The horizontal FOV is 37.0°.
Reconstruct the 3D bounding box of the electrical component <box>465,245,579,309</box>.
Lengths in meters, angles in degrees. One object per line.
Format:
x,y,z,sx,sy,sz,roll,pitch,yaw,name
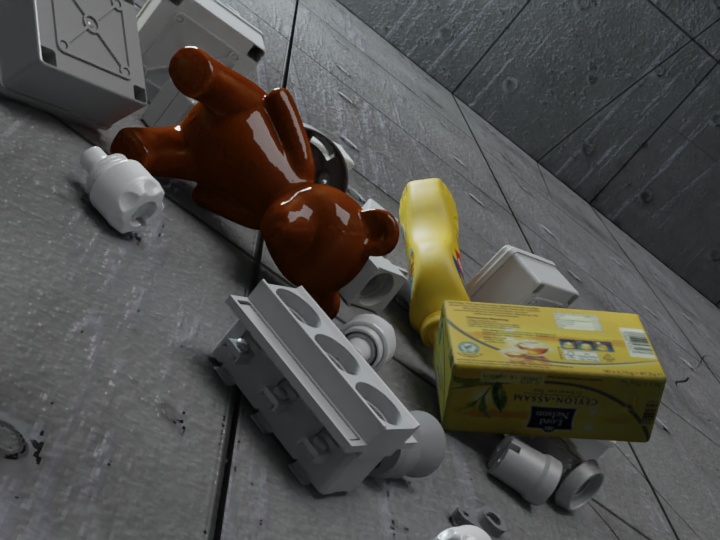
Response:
0.149,0.037,1.074,0.056,0.108,0.109,52,19,27,electrical component

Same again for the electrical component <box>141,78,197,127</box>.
-0.137,-0.122,0.960,0.075,0.047,0.083,48,17,24,electrical component

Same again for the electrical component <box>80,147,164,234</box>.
-0.165,-0.058,0.730,0.062,0.043,0.043,45,16,20,electrical component

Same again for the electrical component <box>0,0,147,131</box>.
-0.222,-0.174,0.813,0.109,0.056,0.108,17,57,-54,electrical component

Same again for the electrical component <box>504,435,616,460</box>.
0.163,0.119,0.978,0.109,0.056,0.108,30,19,-34,electrical component

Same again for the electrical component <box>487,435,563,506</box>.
0.128,0.155,0.836,0.046,0.040,0.040,32,17,-5,electrical component

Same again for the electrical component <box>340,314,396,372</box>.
0.001,0.058,0.798,0.043,0.043,0.062,42,17,6,electrical component

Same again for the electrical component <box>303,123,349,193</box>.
-0.061,-0.082,0.934,0.099,0.099,0.064,36,10,-15,electrical component

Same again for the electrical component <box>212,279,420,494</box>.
-0.031,0.071,0.651,0.121,0.063,0.079,48,18,26,electrical component

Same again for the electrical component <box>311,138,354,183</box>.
-0.045,-0.107,1.130,0.083,0.047,0.075,23,23,-46,electrical component

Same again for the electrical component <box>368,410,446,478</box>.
0.024,0.113,0.699,0.045,0.045,0.055,49,19,29,electrical component

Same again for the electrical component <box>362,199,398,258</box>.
-0.007,-0.043,1.044,0.076,0.047,0.083,38,16,-9,electrical component

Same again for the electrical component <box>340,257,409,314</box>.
0.000,0.000,0.954,0.081,0.042,0.063,21,23,-51,electrical component

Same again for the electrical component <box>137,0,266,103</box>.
-0.162,-0.202,1.007,0.109,0.108,0.056,32,20,-26,electrical component

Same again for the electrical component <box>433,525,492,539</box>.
0.067,0.172,0.656,0.035,0.035,0.061,47,15,23,electrical component

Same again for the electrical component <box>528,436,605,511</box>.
0.168,0.165,0.889,0.055,0.048,0.066,42,14,36,electrical component
